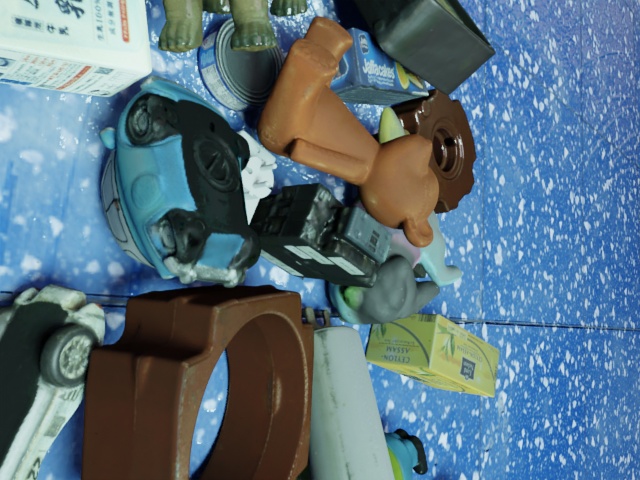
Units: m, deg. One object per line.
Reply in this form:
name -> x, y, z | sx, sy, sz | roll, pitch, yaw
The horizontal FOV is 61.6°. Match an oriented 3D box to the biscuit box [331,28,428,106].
biscuit box -> 0.061, -0.193, 0.621 | 0.202, 0.063, 0.059 | -21, 102, -58

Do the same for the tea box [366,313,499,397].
tea box -> 0.149, 0.148, 0.690 | 0.169, 0.098, 0.068 | 29, 66, -40

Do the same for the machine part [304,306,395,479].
machine part -> 0.021, 0.174, 0.520 | 0.079, 0.079, 0.243 | 24, 42, -43

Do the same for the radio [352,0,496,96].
radio -> 0.092, -0.280, 0.607 | 0.131, 0.073, 0.230 | 14, 43, -43

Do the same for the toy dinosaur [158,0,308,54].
toy dinosaur -> -0.062, -0.282, 0.432 | 0.472, 0.105, 0.198 | -89, 180, -55

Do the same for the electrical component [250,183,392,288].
electrical component -> -0.001, -0.002, 0.517 | 0.114, 0.134, 0.058 | 34, 67, -42

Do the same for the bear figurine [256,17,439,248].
bear figurine -> 0.044, -0.091, 0.495 | 0.196, 0.132, 0.120 | 29, 37, -4

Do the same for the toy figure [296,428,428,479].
toy figure -> 0.038, 0.257, 0.580 | 0.180, 0.082, 0.089 | -18, 81, -38

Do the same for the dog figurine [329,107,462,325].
dog figurine -> 0.066, -0.034, 0.617 | 0.191, 0.109, 0.219 | -26, 101, -41

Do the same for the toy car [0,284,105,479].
toy car -> -0.201, 0.123, 0.338 | 0.056, 0.074, 0.201 | 61, 43, -60

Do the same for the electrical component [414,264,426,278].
electrical component -> 0.126, 0.023, 0.730 | 0.063, 0.021, 0.094 | 37, 61, -39

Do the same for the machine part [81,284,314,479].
machine part -> -0.082, 0.137, 0.416 | 0.201, 0.087, 0.201 | 2, 92, -67

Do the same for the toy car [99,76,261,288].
toy car -> -0.115, -0.034, 0.420 | 0.109, 0.103, 0.161 | 11, 62, -58

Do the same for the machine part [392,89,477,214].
machine part -> 0.159, -0.123, 0.752 | 0.179, 0.056, 0.179 | 4, 84, -47
